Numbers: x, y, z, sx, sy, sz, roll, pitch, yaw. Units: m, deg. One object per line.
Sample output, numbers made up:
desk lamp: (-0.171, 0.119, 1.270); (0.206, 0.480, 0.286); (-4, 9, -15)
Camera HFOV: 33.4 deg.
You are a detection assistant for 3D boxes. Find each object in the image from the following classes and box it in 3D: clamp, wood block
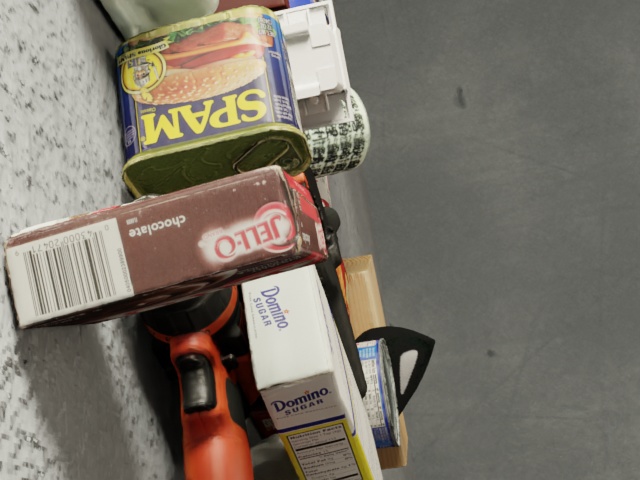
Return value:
clamp: (-0.005, 0.001, 0.753); (0.210, 0.036, 0.164); (69, 10, -53)
wood block: (0.028, 0.129, 1.108); (0.090, 0.091, 0.206); (-63, 142, -79)

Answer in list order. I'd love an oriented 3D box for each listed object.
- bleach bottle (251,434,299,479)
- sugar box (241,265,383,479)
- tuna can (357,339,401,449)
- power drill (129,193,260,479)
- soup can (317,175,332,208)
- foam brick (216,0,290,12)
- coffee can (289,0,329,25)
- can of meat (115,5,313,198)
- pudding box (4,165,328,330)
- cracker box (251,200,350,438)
bleach bottle: (-0.024, 0.205, 0.642); (0.251, 0.068, 0.102); (-93, 173, -67)
sugar box: (-0.002, 0.090, 0.609); (0.176, 0.048, 0.093); (69, 7, -48)
tuna can: (0.040, 0.122, 0.841); (0.086, 0.034, 0.086); (-9, 90, -83)
power drill: (-0.059, 0.092, 0.530); (0.184, 0.057, 0.187); (71, 10, -54)
soup can: (-0.020, -0.023, 1.035); (0.068, 0.068, 0.102); (70, 10, -55)
foam brick: (-0.067, -0.204, 0.876); (0.051, 0.078, 0.053); (-5, 84, -82)
coffee can: (-0.046, -0.213, 0.961); (0.102, 0.103, 0.140); (52, 28, -77)
can of meat: (-0.062, -0.075, 0.595); (0.057, 0.102, 0.084); (67, 12, -65)
pudding box: (-0.057, 0.005, 0.432); (0.090, 0.113, 0.039); (29, 49, -82)
cracker box: (-0.011, 0.086, 0.912); (0.164, 0.072, 0.213); (71, 11, -53)
